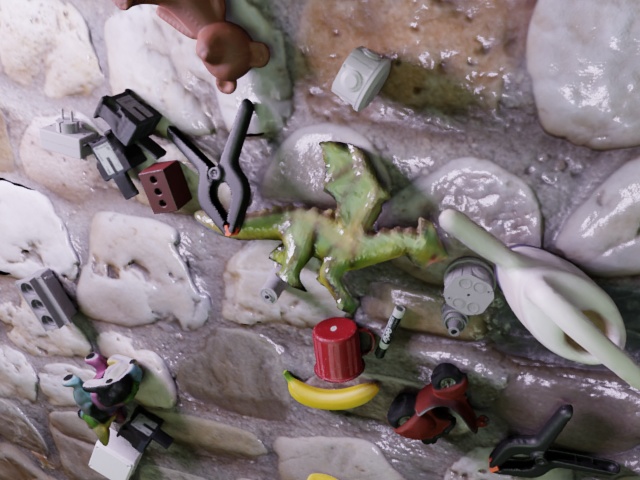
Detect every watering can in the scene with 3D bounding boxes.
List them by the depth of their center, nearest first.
[{"bbox_3d":[0.285,0.057,0.683,0.347,0.226,0.103,41,103,-3],"label":"watering can"}]

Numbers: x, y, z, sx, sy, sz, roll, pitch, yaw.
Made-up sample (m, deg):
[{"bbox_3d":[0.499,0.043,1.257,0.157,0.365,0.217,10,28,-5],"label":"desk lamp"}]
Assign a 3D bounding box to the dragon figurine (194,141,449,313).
[{"bbox_3d":[0.002,-0.041,0.816,0.411,0.123,0.240,27,104,9],"label":"dragon figurine"}]
